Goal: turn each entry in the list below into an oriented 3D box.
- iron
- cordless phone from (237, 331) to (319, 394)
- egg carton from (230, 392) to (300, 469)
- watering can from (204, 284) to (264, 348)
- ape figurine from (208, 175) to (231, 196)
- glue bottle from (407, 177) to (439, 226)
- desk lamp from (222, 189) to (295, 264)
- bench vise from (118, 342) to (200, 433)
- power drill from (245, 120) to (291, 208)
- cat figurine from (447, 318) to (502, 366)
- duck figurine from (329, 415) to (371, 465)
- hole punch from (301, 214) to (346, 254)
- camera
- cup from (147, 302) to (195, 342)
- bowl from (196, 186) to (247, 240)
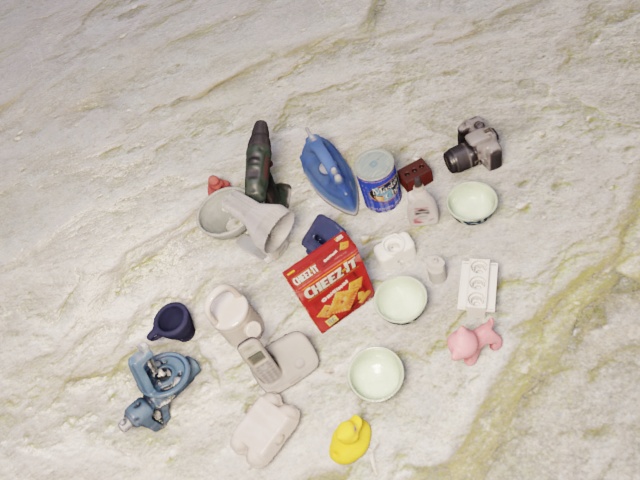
[{"bbox_3d":[0.027,-0.190,1.535,0.118,0.142,0.257,-30,54,-3],"label":"iron"},{"bbox_3d":[-0.093,0.248,1.251,0.147,0.185,0.094,-34,54,-6],"label":"cordless phone"},{"bbox_3d":[-0.116,0.406,1.224,0.107,0.069,0.150,27,68,30],"label":"egg carton"},{"bbox_3d":[-0.201,0.172,1.330,0.172,0.194,0.101,9,60,22],"label":"watering can"},{"bbox_3d":[-0.293,-0.148,1.637,0.078,0.092,0.076,-38,54,-9],"label":"ape figurine"},{"bbox_3d":[0.243,-0.096,1.385,0.078,0.173,0.037,-9,55,12],"label":"glue bottle"},{"bbox_3d":[-0.152,-0.031,1.439,0.202,0.214,0.118,27,68,30],"label":"desk lamp"},{"bbox_3d":[-0.369,0.325,1.263,0.121,0.220,0.207,8,60,22],"label":"bench vise"},{"bbox_3d":[-0.144,-0.175,1.536,0.075,0.209,0.229,-5,56,14],"label":"power drill"},{"bbox_3d":[0.316,0.207,1.194,0.128,0.118,0.067,-34,54,-6],"label":"cat figurine"},{"bbox_3d":[0.055,0.401,1.164,0.077,0.086,0.105,31,71,32],"label":"duck figurine"},{"bbox_3d":[0.013,0.005,1.440,0.108,0.091,0.101,35,73,33],"label":"hole punch"},{"bbox_3d":[0.385,-0.243,1.485,0.137,0.101,0.143,-23,53,1],"label":"camera"},{"bbox_3d":[-0.358,0.221,1.408,0.118,0.095,0.091,-39,55,-10],"label":"cup"},{"bbox_3d":[-0.249,-0.062,1.576,0.167,0.075,0.167,-8,55,12],"label":"bowl"}]
